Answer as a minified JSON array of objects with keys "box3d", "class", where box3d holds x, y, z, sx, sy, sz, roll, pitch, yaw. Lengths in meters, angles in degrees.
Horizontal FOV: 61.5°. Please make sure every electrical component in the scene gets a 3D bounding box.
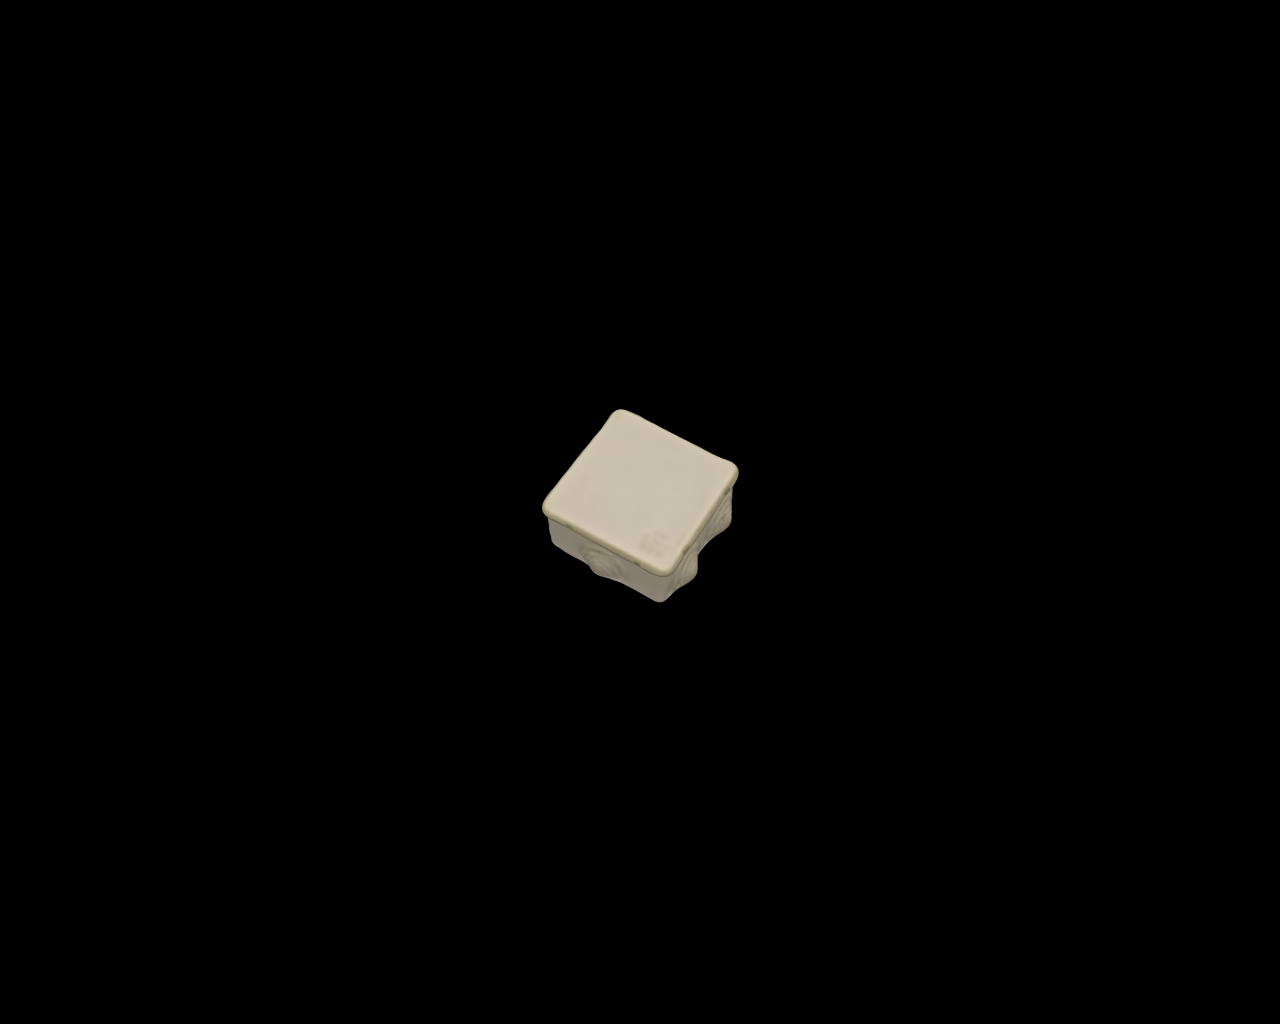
[{"box3d":[0.001,-0.003,0.650,0.100,0.100,0.048,28,-28,16],"class":"electrical component"}]
